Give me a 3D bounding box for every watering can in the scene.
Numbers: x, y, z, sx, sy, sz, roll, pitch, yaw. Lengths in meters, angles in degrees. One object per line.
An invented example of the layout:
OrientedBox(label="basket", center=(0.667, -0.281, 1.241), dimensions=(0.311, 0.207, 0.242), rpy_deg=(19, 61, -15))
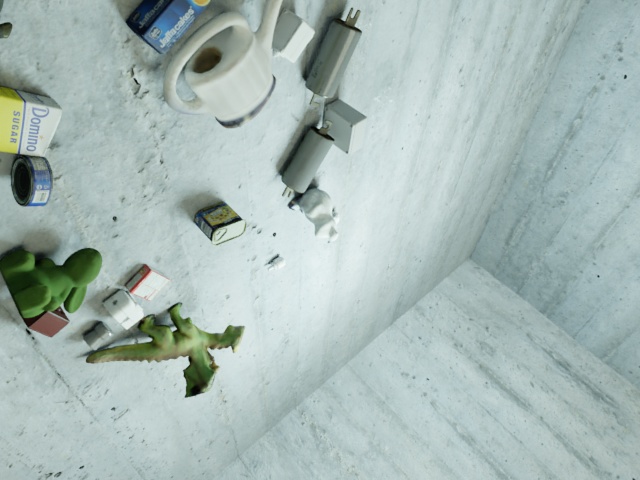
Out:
OrientedBox(label="watering can", center=(-0.144, -0.354, 0.993), dimensions=(0.349, 0.105, 0.221), rpy_deg=(-43, 154, -5))

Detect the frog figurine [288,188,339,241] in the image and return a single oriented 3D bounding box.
OrientedBox(label="frog figurine", center=(0.005, -0.077, 1.540), dimensions=(0.123, 0.161, 0.135), rpy_deg=(-48, 153, -5))

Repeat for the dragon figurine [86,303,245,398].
OrientedBox(label="dragon figurine", center=(-0.380, 0.313, 1.390), dimensions=(0.415, 0.245, 0.119), rpy_deg=(-26, 151, -42))
